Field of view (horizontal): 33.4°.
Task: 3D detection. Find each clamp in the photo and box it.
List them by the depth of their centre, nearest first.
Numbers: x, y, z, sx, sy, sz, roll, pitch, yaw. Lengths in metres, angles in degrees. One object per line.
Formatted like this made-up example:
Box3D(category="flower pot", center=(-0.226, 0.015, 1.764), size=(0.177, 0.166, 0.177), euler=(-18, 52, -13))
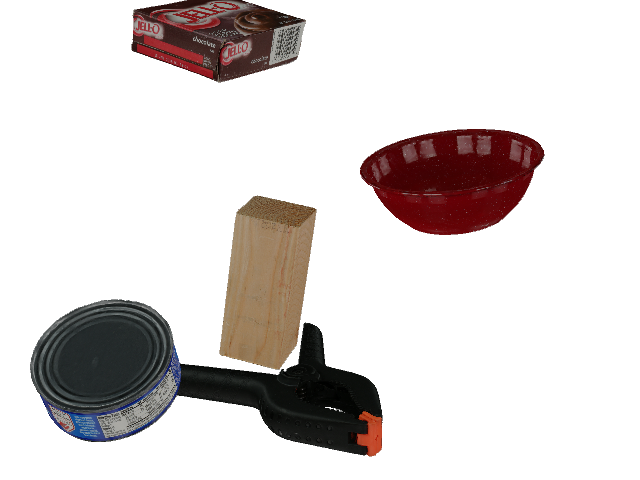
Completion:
Box3D(category="clamp", center=(-0.013, 0.117, 0.862), size=(0.164, 0.036, 0.210), euler=(-17, 23, -39))

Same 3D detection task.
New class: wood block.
Box3D(category="wood block", center=(-0.072, 0.055, 1.444), size=(0.090, 0.206, 0.090), euler=(13, 21, 11))

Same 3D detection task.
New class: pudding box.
Box3D(category="pudding box", center=(-0.080, -0.163, 0.848), size=(0.090, 0.039, 0.113), euler=(24, 27, 26))

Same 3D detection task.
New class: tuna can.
Box3D(category="tuna can", center=(-0.128, 0.078, 0.643), size=(0.086, 0.034, 0.086), euler=(-4, 44, 4))

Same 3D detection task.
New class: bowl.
Box3D(category="bowl", center=(0.118, -0.048, 0.948), size=(0.162, 0.055, 0.162), euler=(-8, 23, 3))
